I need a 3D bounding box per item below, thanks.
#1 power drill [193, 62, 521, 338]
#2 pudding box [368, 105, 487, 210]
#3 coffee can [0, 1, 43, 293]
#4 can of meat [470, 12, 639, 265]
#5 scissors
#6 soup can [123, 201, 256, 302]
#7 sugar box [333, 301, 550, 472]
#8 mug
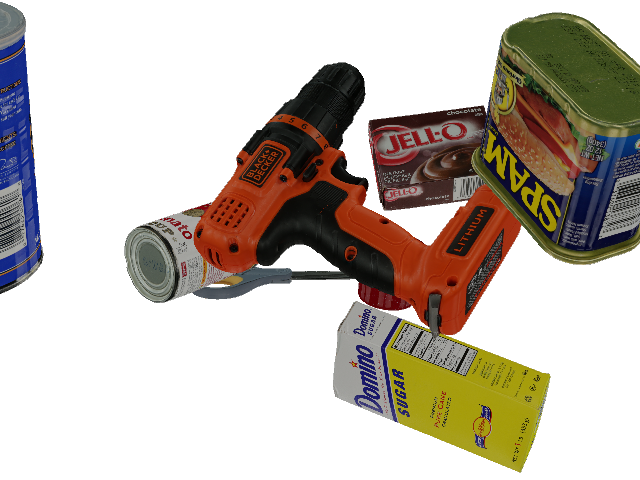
[{"bbox_3d":[0.035,-0.030,0.706,0.188,0.184,0.057,22,-28,23],"label":"power drill"},{"bbox_3d":[0.105,-0.077,0.985,0.113,0.090,0.039,-6,-40,-2],"label":"pudding box"},{"bbox_3d":[-0.206,-0.050,0.574,0.103,0.140,0.103,2,27,-1],"label":"coffee can"},{"bbox_3d":[0.125,-0.053,0.536,0.057,0.084,0.102,-16,46,-19],"label":"can of meat"},{"bbox_3d":[-0.051,0.044,1.138,0.202,0.016,0.096,5,21,6],"label":"scissors"},{"bbox_3d":[-0.107,0.007,0.909,0.069,0.068,0.102,0,15,44],"label":"soup can"},{"bbox_3d":[0.098,0.123,0.897,0.176,0.093,0.048,18,46,16],"label":"sugar box"},{"bbox_3d":[0.105,0.047,1.453,0.117,0.081,0.093,19,26,27],"label":"mug"}]
